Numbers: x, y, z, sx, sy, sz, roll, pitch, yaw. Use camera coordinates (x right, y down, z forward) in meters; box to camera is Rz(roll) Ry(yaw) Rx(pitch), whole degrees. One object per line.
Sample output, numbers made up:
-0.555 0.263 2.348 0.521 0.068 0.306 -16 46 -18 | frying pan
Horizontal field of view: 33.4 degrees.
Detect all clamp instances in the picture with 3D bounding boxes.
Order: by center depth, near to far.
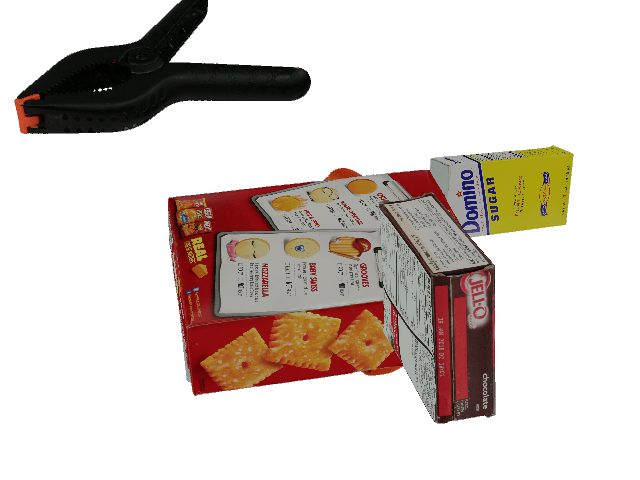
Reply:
-0.123 -0.121 0.802 0.209 0.036 0.165 -29 48 -31 | clamp

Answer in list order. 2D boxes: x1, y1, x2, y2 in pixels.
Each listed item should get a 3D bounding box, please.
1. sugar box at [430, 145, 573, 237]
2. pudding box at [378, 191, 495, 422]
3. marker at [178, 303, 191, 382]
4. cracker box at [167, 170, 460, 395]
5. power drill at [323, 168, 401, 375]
0.212 -0.056 1.258 0.176 0.093 0.048 -9 21 -26 | sugar box
0.064 0.034 0.595 0.039 0.090 0.113 -8 24 -11 | pudding box
-0.136 0.089 1.112 0.020 0.121 0.020 -4 16 1 | marker
0.000 0.026 0.794 0.213 0.072 0.164 -6 35 -9 | cracker box
0.060 0.038 1.075 0.057 0.188 0.185 -8 28 -32 | power drill
